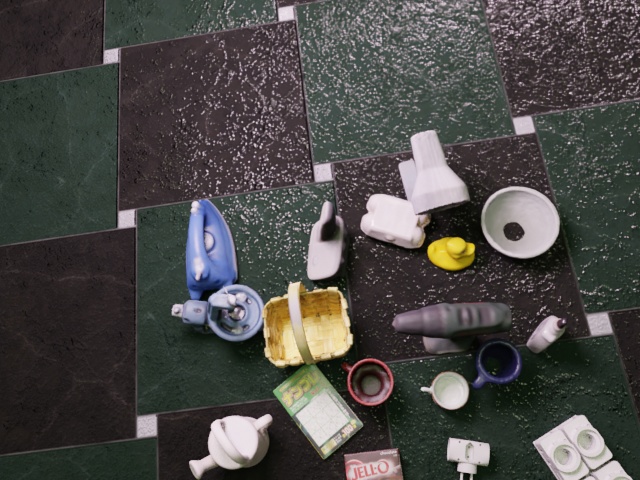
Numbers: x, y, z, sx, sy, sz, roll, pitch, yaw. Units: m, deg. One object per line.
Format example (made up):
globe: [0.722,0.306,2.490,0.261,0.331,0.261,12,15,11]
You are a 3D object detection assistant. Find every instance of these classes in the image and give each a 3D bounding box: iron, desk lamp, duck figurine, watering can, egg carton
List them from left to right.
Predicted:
iron: [-0.267,0.000,1.302,0.118,0.141,0.258,-11,70,2]
watering can: [-0.171,0.404,1.123,0.100,0.194,0.173,30,77,15]
egg carton: [0.172,-0.042,1.307,0.150,0.069,0.107,16,73,11]
desk lamp: [0.240,-0.132,1.254,0.118,0.214,0.203,-14,70,1]
duck figurine: [0.292,0.022,1.263,0.104,0.086,0.077,5,71,8]

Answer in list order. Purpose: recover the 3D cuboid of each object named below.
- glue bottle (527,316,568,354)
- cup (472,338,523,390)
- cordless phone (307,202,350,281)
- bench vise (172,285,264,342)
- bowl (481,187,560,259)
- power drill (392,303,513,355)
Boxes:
glue bottle: [0.462,0.180,1.143,0.037,0.173,0.078,38,79,17]
cup: [0.349,0.263,1.168,0.091,0.095,0.118,41,80,18]
cordless phone: [0.011,0.004,1.247,0.094,0.185,0.147,1,71,7]
bench vise: [-0.214,0.159,1.199,0.207,0.220,0.121,-15,70,1]
bowl: [0.437,-0.029,1.271,0.167,0.075,0.167,-2,71,6]
power drill: [0.259,0.176,1.148,0.229,0.208,0.075,-8,70,4]
